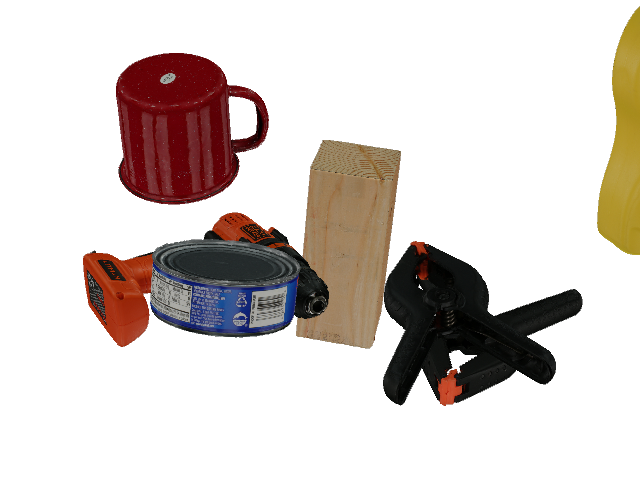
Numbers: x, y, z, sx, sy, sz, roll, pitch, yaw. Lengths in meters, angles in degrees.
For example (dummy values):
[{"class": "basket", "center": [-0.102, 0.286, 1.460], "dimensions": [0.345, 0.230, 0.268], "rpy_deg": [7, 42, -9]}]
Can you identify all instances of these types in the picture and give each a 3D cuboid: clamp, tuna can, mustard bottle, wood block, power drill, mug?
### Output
[{"class": "clamp", "center": [0.137, 0.082, 0.993], "dimensions": [0.165, 0.036, 0.209], "rpy_deg": [14, 31, 25]}, {"class": "tuna can", "center": [-0.056, 0.027, 0.620], "dimensions": [0.086, 0.034, 0.086], "rpy_deg": [6, 15, -2]}, {"class": "mustard bottle", "center": [0.216, -0.089, 0.621], "dimensions": [0.096, 0.192, 0.058], "rpy_deg": [-11, 29, -15]}, {"class": "wood block", "center": [0.031, 0.004, 1.186], "dimensions": [0.090, 0.206, 0.090], "rpy_deg": [9, 27, 7]}, {"class": "power drill", "center": [-0.106, 0.039, 0.959], "dimensions": [0.187, 0.057, 0.185], "rpy_deg": [-13, 26, -26]}, {"class": "clamp", "center": [0.102, 0.057, 0.788], "dimensions": [0.120, 0.039, 0.171], "rpy_deg": [2, 36, -2]}, {"class": "mug", "center": [-0.097, -0.088, 0.800], "dimensions": [0.117, 0.081, 0.093], "rpy_deg": [-5, 40, -6]}]
